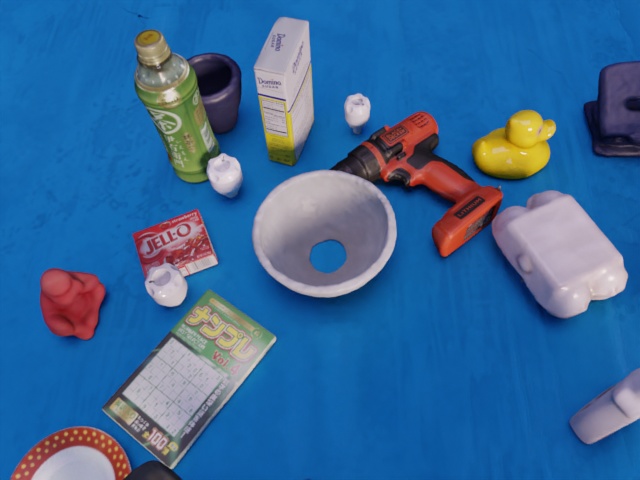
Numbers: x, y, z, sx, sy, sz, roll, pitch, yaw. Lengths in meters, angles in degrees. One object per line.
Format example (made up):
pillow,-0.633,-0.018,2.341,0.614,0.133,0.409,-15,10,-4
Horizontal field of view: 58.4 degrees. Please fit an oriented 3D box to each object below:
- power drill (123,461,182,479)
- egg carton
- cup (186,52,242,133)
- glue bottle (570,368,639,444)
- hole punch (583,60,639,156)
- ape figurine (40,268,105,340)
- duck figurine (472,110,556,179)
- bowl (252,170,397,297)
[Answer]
power drill,-0.182,0.292,0.457,0.075,0.208,0.230,31,67,20
egg carton,0.273,0.014,0.666,0.107,0.069,0.150,-24,62,-10
cup,-0.160,-0.198,0.797,0.117,0.095,0.092,12,62,10
glue bottle,0.293,0.145,0.531,0.078,0.173,0.037,-29,63,-12
hole punch,0.415,-0.170,0.748,0.108,0.091,0.101,0,61,4
ape figurine,-0.291,0.064,0.659,0.078,0.092,0.076,-41,66,-18
duck figurine,0.252,-0.131,0.739,0.104,0.086,0.077,-6,60,0
bowl,0.006,0.002,0.686,0.167,0.075,0.167,-1,61,3
